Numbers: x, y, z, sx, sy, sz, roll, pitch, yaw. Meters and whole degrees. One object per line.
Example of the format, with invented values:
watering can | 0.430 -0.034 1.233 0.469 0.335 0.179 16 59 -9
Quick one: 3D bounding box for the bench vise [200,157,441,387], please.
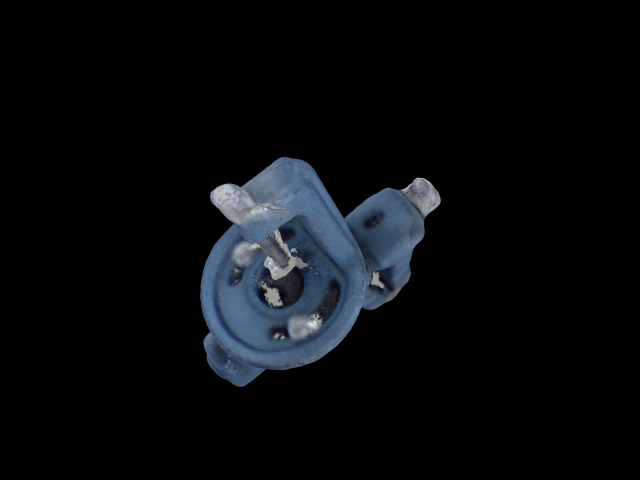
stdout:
bench vise | -0.006 -0.005 0.404 0.121 0.220 0.208 32 64 18
